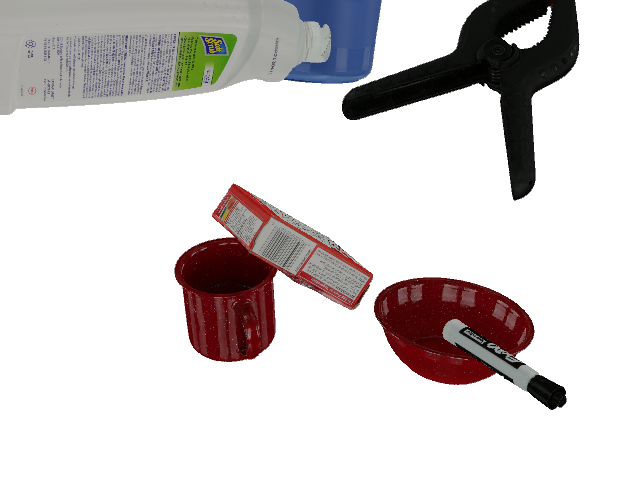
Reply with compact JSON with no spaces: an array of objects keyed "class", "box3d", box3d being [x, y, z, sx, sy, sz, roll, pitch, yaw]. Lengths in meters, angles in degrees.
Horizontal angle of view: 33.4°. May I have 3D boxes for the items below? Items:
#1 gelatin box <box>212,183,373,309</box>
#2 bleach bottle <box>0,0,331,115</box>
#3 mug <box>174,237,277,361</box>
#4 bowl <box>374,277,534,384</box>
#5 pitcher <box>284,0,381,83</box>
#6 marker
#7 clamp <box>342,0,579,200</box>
[{"class":"gelatin box","box3d":[-0.018,0.004,0.687,0.089,0.030,0.073,31,4,-30]},{"class":"bleach bottle","box3d":[-0.117,-0.143,0.794,0.250,0.068,0.103,-2,-34,-16]},{"class":"mug","box3d":[-0.078,0.062,0.965,0.093,0.081,0.117,-16,36,-20]},{"class":"bowl","box3d":[0.131,0.098,1.080,0.162,0.055,0.162,5,26,-3]},{"class":"pitcher","box3d":[0.007,-0.260,0.914,0.145,0.243,0.149,6,17,7]},{"class":"marker","box3d":[0.139,0.093,0.807,0.020,0.020,0.121,0,22,-38]},{"class":"clamp","box3d":[0.143,-0.127,0.821,0.165,0.209,0.036,37,-22,28]}]
